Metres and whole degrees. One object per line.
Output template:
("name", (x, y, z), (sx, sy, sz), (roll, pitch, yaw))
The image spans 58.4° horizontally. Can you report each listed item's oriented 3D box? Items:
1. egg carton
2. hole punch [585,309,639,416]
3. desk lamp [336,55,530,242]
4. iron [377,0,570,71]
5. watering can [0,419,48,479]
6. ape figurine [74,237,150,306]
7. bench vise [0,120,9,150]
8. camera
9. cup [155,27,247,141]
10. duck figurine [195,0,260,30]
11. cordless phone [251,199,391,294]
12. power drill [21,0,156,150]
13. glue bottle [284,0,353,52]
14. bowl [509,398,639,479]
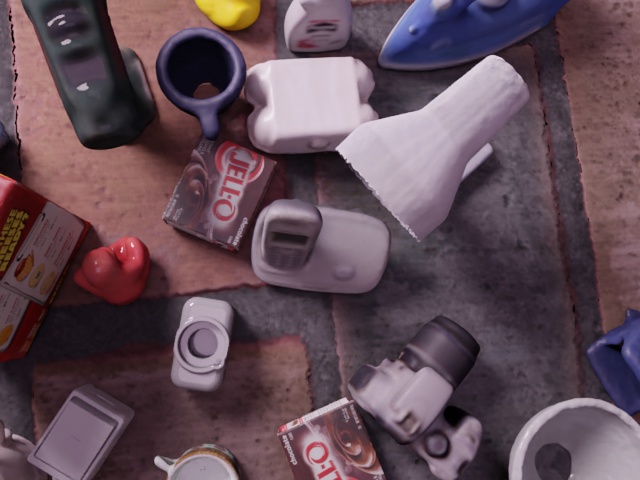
("egg carton", (-0.009, -0.151, 0.651), (0.150, 0.069, 0.107), (-6, 84, -7))
("hole punch", (0.380, 0.141, 0.652), (0.101, 0.091, 0.109), (-32, 88, -9))
("desk lamp", (0.111, -0.093, 0.586), (0.203, 0.213, 0.118), (-42, 89, -10))
("iron", (0.189, -0.285, 0.655), (0.258, 0.141, 0.118), (-31, 87, -9))
("watering can", (-0.323, 0.248, 0.501), (0.101, 0.194, 0.173), (-6, 84, -7))
("ape figurine", (-0.217, 0.030, 0.593), (0.078, 0.092, 0.076), (-12, 84, -8))
("bench vise", (-0.389, -0.053, 0.517), (0.121, 0.219, 0.207), (18, 81, -4))
("camera", (0.124, 0.161, 0.613), (0.143, 0.100, 0.137), (41, 80, 0))
("cup", (-0.123, -0.157, 0.626), (0.092, 0.095, 0.118), (-10, 84, -8))
("duck figurine", (-0.108, -0.299, 0.649), (0.077, 0.086, 0.104), (-25, 86, -9))
("cordless phone", (0.005, 0.002, 0.576), (0.147, 0.185, 0.094), (4, 82, -6))
("power drill", (-0.226, -0.188, 0.559), (0.075, 0.208, 0.230), (-19, 86, -8))
("glue bottle", (0.004, -0.255, 0.613), (0.078, 0.173, 0.037), (-9, 84, -8))
("bowl", (0.277, 0.256, 0.633), (0.167, 0.074, 0.167), (1, 83, -7))
